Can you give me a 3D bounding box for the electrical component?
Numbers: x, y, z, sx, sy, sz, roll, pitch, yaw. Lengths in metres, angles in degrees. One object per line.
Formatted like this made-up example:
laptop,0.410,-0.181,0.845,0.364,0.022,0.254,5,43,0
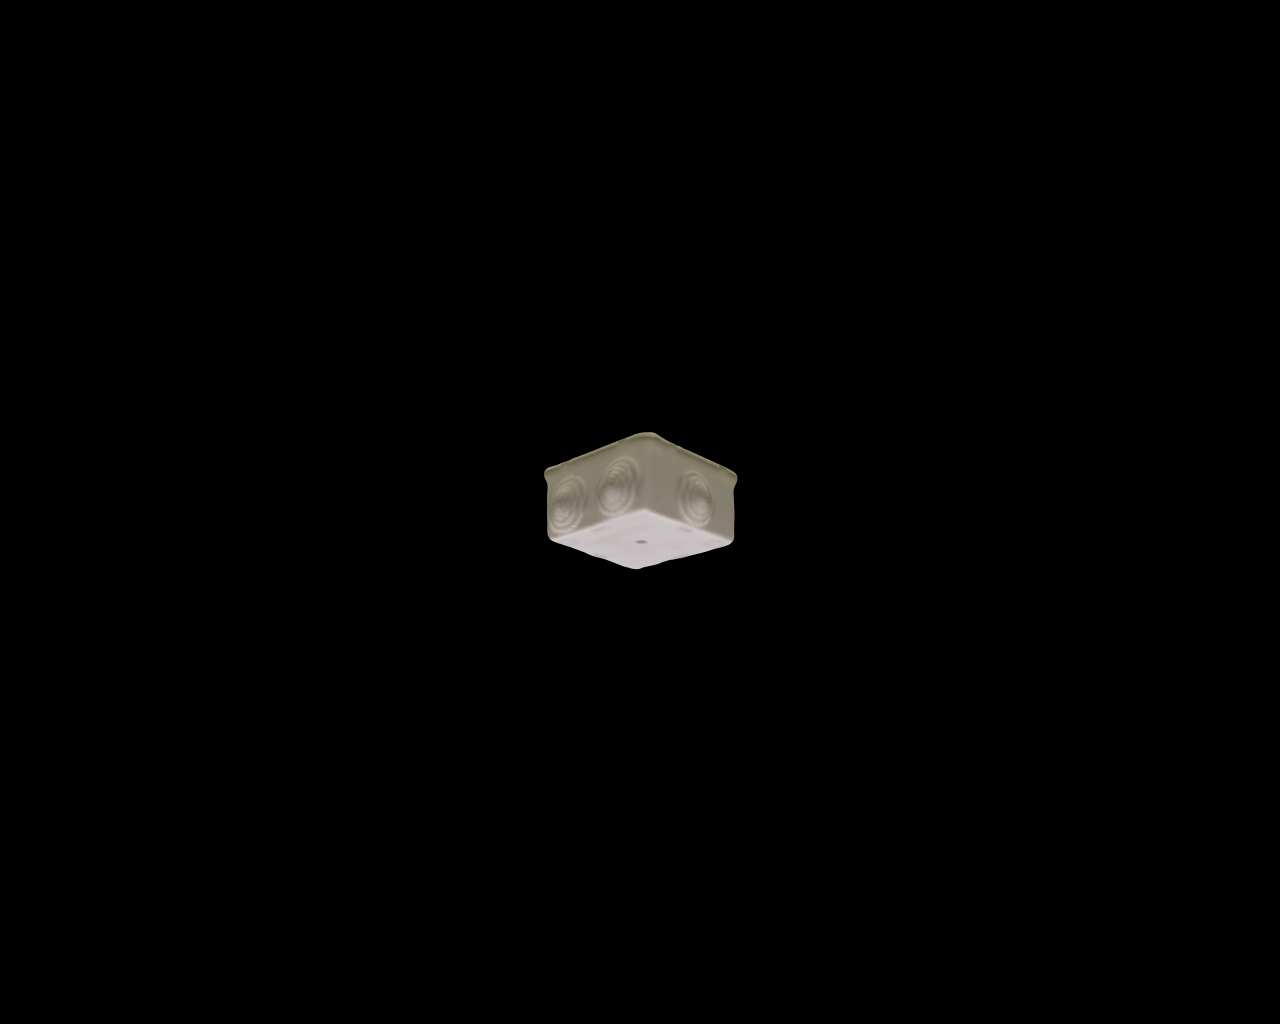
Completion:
electrical component,0.001,-0.003,0.650,0.099,0.048,0.100,-17,-27,38
